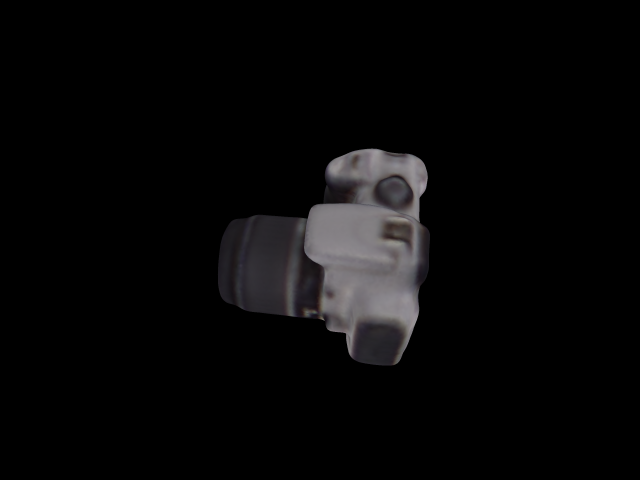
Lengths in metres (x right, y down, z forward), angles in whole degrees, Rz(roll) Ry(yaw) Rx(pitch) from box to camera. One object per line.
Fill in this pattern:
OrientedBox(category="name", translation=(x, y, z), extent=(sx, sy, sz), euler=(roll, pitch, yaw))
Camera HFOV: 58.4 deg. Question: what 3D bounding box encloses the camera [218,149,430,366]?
OrientedBox(category="camera", translation=(0.004, 0.001, 0.400), extent=(0.136, 0.101, 0.143), euler=(5, 59, 3))
